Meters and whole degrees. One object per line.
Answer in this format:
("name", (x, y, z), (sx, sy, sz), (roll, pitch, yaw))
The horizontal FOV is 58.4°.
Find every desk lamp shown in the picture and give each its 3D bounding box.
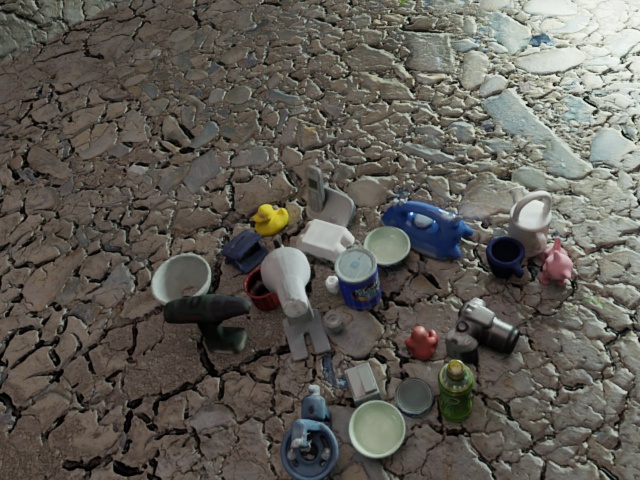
("desk lamp", (-0.057, 0.150, 1.377), (0.118, 0.214, 0.203), (-19, 52, -2))

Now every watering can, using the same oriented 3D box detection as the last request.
("watering can", (0.515, -0.057, 1.419), (0.101, 0.194, 0.172), (-33, 54, -12))

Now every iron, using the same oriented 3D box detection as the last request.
("iron", (0.264, -0.052, 1.504), (0.257, 0.142, 0.119), (21, 61, 25))

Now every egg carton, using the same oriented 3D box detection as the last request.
("egg carton", (0.014, 0.006, 1.561), (0.150, 0.069, 0.107), (16, 59, 23))

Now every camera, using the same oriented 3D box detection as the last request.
("camera", (0.375, 0.214, 1.307), (0.136, 0.101, 0.143), (25, 62, 27))

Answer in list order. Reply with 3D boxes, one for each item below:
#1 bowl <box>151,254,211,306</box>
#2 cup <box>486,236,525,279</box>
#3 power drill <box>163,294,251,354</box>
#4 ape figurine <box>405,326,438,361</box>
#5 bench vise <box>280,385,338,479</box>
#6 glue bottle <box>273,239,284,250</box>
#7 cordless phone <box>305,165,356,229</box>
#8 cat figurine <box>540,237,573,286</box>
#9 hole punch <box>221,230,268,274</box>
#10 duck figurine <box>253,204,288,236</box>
("bowl", (-0.366, 0.124, 1.553), (0.167, 0.075, 0.167), (-6, 53, 8))
("cup", (0.459, 0.062, 1.406), (0.092, 0.095, 0.117), (-24, 52, -6))
("power drill", (-0.251, 0.198, 1.387), (0.229, 0.209, 0.075), (0, 54, 12))
("ape figurine", (0.235, 0.232, 1.329), (0.077, 0.092, 0.076), (-2, 53, 11))
("bench vise", (-0.035, 0.396, 1.185), (0.121, 0.220, 0.207), (-18, 52, -1))
("glue bottle", (-0.093, 0.051, 1.484), (0.078, 0.173, 0.037), (6, 55, 17))
("cordless phone", (0.021, -0.118, 1.578), (0.147, 0.185, 0.094), (23, 62, 26))
("cat figurine", (0.569, 0.052, 1.374), (0.067, 0.118, 0.128), (5, 55, 16))
("hole punch", (-0.216, 0.022, 1.585), (0.100, 0.091, 0.109), (32, 66, 30))
("duck figurine", (-0.145, -0.068, 1.640), (0.104, 0.086, 0.077), (-28, 53, -9))
